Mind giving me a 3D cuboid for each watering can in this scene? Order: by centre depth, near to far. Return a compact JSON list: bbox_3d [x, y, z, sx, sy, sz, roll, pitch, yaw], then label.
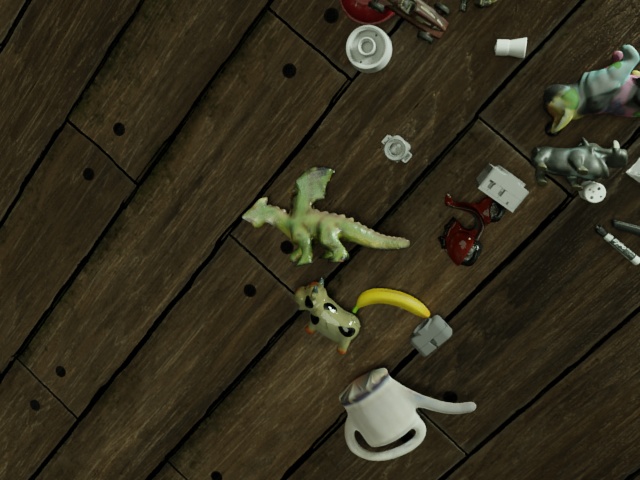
[{"bbox_3d":[0.194,0.423,1.305,0.345,0.105,0.225,-35,88,17],"label":"watering can"}]

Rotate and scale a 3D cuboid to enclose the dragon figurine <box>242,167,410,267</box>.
[{"bbox_3d":[0.004,-0.065,1.284,0.409,0.122,0.243,-9,89,14],"label":"dragon figurine"}]
